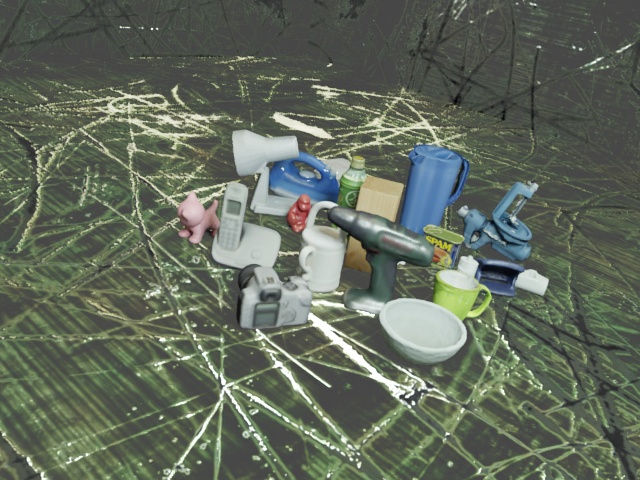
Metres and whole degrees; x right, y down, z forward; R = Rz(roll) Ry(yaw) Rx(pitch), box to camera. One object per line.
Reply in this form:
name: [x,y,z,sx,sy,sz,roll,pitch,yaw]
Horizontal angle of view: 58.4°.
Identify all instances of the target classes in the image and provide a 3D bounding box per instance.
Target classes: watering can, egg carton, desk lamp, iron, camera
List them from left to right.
desk lamp: [-0.142,-0.185,1.537,0.203,0.213,0.118,7,27,-7]
camera: [-0.100,0.095,1.125,0.143,0.101,0.136,-1,29,-23]
iron: [-0.031,-0.185,1.661,0.257,0.141,0.119,20,28,17]
watering can: [0.009,0.004,1.244,0.101,0.194,0.173,13,26,5]
egg carton: [0.058,-0.214,1.835,0.151,0.069,0.107,-14,35,-40]

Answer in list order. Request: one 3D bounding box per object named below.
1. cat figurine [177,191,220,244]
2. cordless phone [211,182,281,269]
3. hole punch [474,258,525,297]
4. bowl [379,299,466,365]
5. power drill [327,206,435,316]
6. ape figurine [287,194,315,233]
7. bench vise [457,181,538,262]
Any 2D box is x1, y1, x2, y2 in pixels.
cat figurine: [-0.285,-0.058,1.340,0.067,0.118,0.128,27,31,29]
cordless phone: [-0.155,-0.028,1.253,0.147,0.185,0.094,11,26,1]
hole punch: [0.425,0.073,1.382,0.108,0.091,0.101,11,26,0]
bowl: [0.187,0.185,1.087,0.167,0.075,0.167,9,26,-4]
power drill: [0.111,0.045,1.185,0.229,0.208,0.075,11,26,1]
ape figurine: [-0.048,-0.076,1.494,0.078,0.092,0.076,2,28,-17]
bench vise: [0.479,-0.062,1.526,0.207,0.220,0.121,12,26,1]
